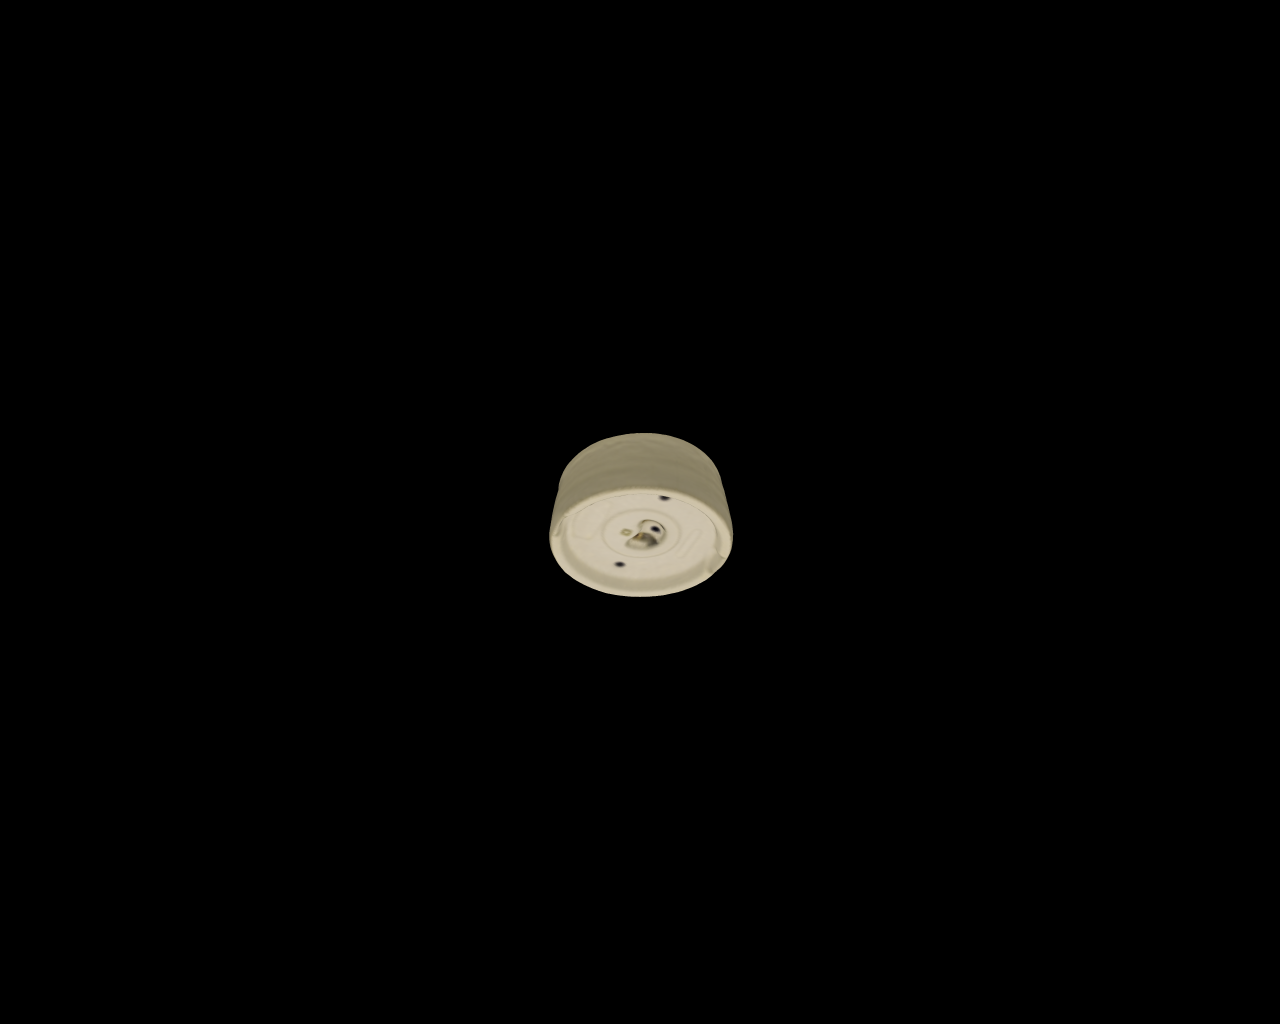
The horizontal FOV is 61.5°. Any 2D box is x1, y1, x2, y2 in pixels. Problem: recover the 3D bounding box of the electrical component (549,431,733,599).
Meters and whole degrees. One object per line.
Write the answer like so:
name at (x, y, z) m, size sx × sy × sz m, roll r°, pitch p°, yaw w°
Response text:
electrical component at (0.001, -0.003, 0.650) m, size 0.108 × 0.060 × 0.108 m, roll 0°, pitch -39°, yaw 0°
